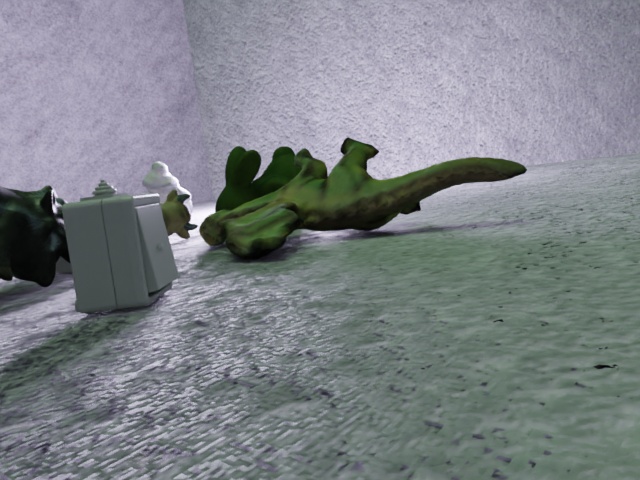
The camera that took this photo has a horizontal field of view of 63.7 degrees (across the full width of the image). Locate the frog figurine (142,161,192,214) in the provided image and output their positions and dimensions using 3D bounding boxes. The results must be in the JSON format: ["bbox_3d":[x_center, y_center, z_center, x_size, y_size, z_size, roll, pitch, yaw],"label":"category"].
[{"bbox_3d":[-0.383,-0.111,1.262,0.137,0.159,0.123,-4,5,34],"label":"frog figurine"}]

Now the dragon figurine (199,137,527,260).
[{"bbox_3d":[0.002,-0.031,0.606,0.409,0.121,0.246,-3,25,45],"label":"dragon figurine"}]
